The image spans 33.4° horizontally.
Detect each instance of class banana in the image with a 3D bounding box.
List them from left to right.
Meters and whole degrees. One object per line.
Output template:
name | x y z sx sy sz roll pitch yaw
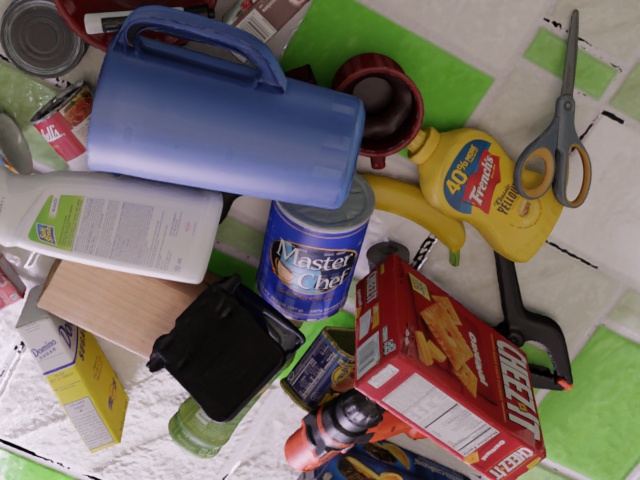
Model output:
banana | 0.084 -0.032 1.150 0.197 0.037 0.070 25 111 -14

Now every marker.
marker | -0.159 -0.208 1.002 0.121 0.020 0.020 -5 115 -1

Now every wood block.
wood block | -0.186 0.062 1.151 0.206 0.091 0.090 28 110 -15

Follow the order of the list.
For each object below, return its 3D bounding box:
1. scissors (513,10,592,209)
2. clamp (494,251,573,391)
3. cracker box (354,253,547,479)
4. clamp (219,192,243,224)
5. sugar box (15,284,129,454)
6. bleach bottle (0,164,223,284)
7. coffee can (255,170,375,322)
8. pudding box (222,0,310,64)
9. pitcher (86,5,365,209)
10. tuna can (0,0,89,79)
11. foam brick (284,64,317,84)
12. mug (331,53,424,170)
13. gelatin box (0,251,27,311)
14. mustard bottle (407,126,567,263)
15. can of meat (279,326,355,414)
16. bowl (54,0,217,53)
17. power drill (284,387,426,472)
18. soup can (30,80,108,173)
scissors | 0.235 -0.127 1.094 0.096 0.016 0.202 -14 104 -16
clamp | 0.219 0.100 1.220 0.209 0.036 0.165 31 111 -15
cracker box | 0.135 0.134 1.118 0.213 0.164 0.072 36 120 -21
clamp | -0.121 -0.067 1.122 0.171 0.039 0.120 -35 111 13
sugar box | -0.270 0.138 1.181 0.048 0.093 0.176 -19 115 5
bleach bottle | -0.228 -0.028 1.041 0.250 0.068 0.102 13 101 -16
coffee can | -0.007 0.001 1.103 0.102 0.103 0.140 7 134 -7
pudding box | -0.046 -0.229 1.022 0.114 0.090 0.039 -39 110 15
pitcher | -0.084 -0.112 0.978 0.242 0.149 0.145 12 85 -3
tuna can | -0.271 -0.204 1.052 0.086 0.034 0.086 -1 115 -2
foam brick | -0.020 -0.130 1.091 0.053 0.051 0.078 -19 115 5
mug | 0.055 -0.129 1.078 0.093 0.081 0.117 -8 115 1
gelatin box | -0.376 0.041 1.164 0.073 0.030 0.089 -26 113 10
mustard bottle | 0.163 -0.062 1.124 0.191 0.058 0.096 33 86 -16
can of meat | 0.017 0.146 1.201 0.084 0.057 0.101 -54 150 16
bowl | -0.175 -0.258 1.019 0.162 0.055 0.162 -1 116 -3
power drill | 0.070 0.192 1.175 0.187 0.057 0.185 -6 156 -34
soup can | -0.234 -0.102 1.083 0.068 0.068 0.102 -32 113 11
